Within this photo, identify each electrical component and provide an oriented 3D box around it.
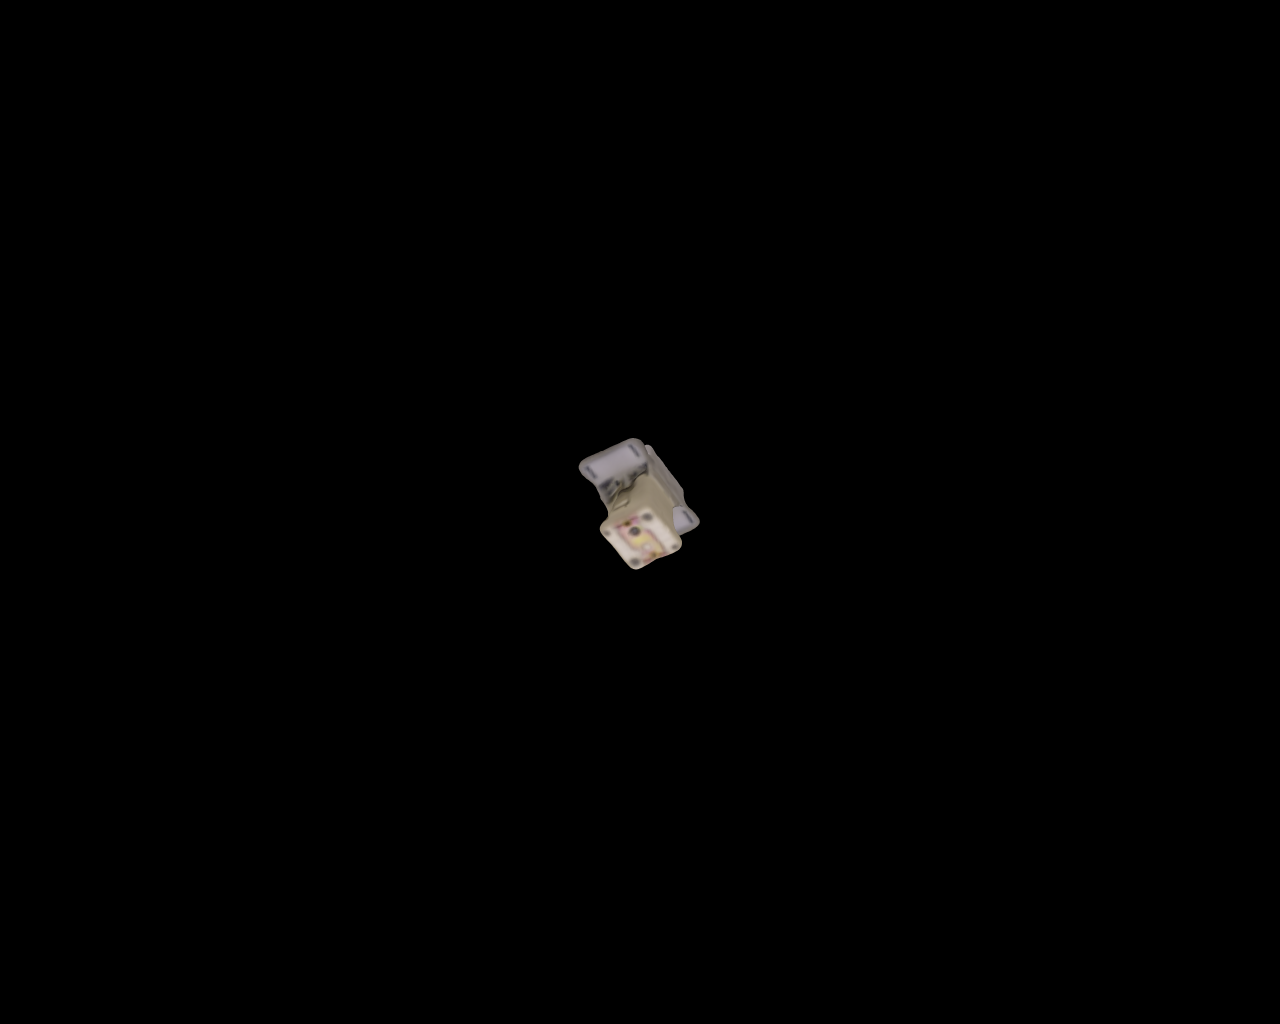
[{"bbox_3d":[0.001,-0.003,0.650,0.042,0.064,0.081,-25,-54,20],"label":"electrical component"}]
